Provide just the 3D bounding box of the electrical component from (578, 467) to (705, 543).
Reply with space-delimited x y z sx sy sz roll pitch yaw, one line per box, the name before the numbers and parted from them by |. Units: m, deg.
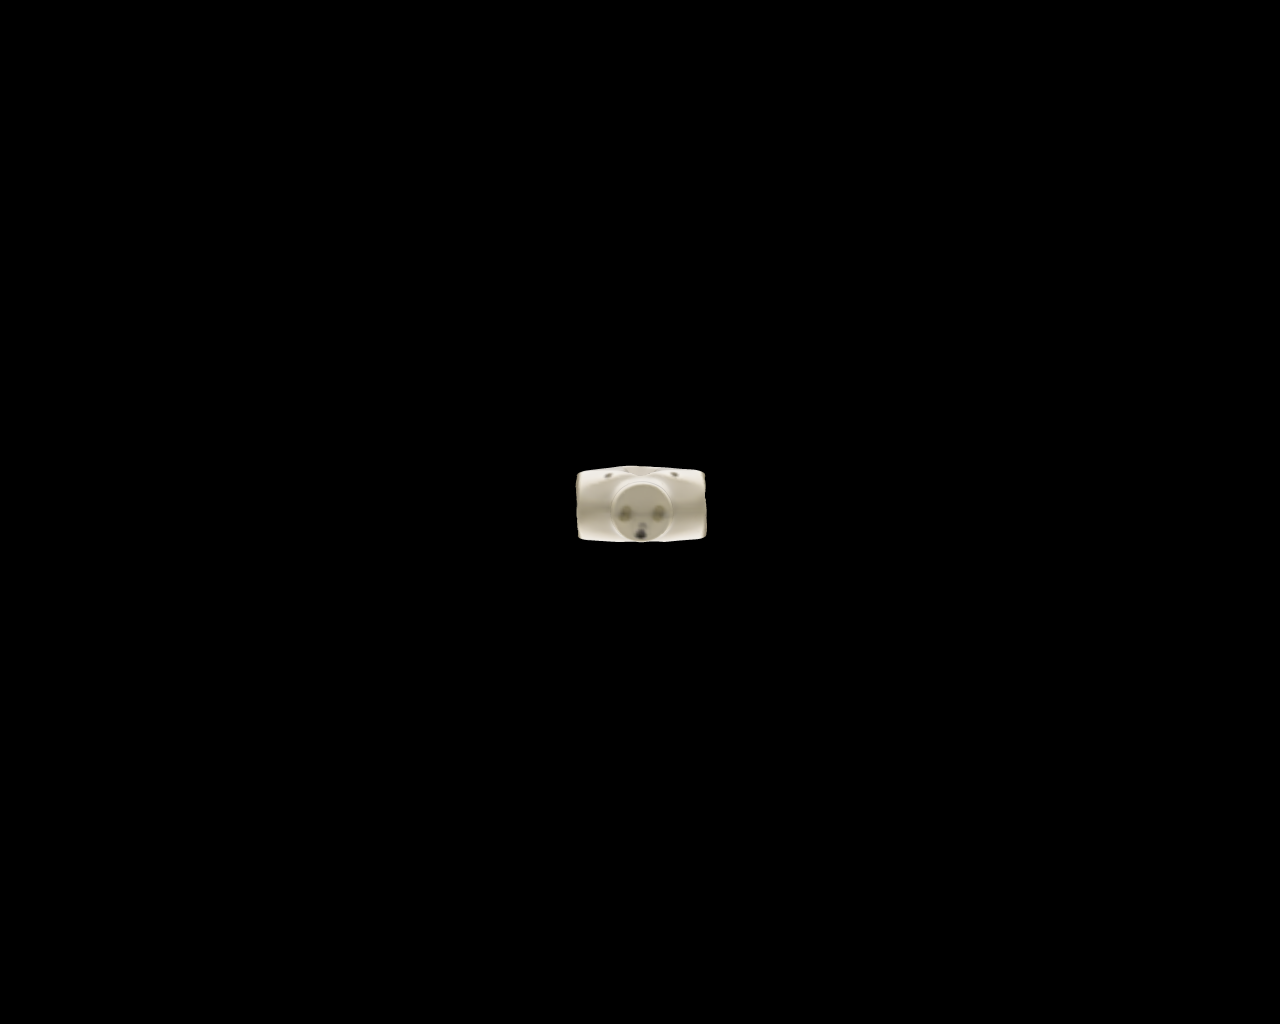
electrical component | 0.001 -0.003 0.650 0.077 0.043 0.079 0 8 0
